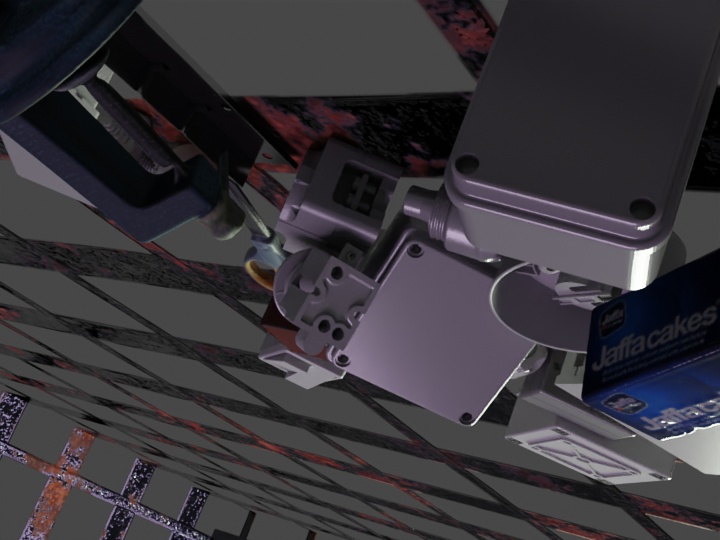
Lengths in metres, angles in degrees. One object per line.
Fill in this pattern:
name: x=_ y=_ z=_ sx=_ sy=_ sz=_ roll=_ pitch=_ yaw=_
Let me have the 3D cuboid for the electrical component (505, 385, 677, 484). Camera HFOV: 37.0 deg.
electrical component: x=0.192 y=0.130 z=0.885 sx=0.109 sy=0.056 sz=0.109 roll=25 pitch=161 yaw=-9

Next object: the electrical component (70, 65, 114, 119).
electrical component: x=-0.194 y=-0.130 z=0.603 sx=0.100 sy=0.048 sz=0.099 roll=11 pitch=159 yaw=31

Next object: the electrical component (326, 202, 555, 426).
electrical component: x=0.051 y=0.027 z=0.671 sx=0.109 sy=0.056 sz=0.108 roll=26 pitch=118 yaw=-12

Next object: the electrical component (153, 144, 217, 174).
electrical component: x=-0.120 y=-0.059 z=0.731 sx=0.048 sy=0.048 sz=0.062 roll=30 pitch=167 yaw=-22

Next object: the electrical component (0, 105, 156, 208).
electrical component: x=-0.188 y=-0.084 z=0.728 sx=0.100 sy=0.048 sz=0.099 roll=23 pitch=162 yaw=-2

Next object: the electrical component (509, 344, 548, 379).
electrical component: x=0.111 y=0.060 z=0.799 sx=0.043 sy=0.043 sz=0.062 roll=24 pitch=163 yaw=-5

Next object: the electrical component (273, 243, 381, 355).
electrical component: x=-0.023 y=0.014 z=0.634 sx=0.048 sy=0.066 sz=0.055 roll=31 pitch=179 yaw=-25

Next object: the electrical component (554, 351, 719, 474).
electrical component: x=0.217 y=0.077 z=0.696 sx=0.150 sy=0.061 sz=0.089 roll=31 pitch=160 yaw=-24

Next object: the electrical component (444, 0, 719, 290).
electrical component: x=0.084 y=-0.059 z=0.384 sx=0.078 sy=0.113 sz=0.057 roll=16 pitch=164 yaw=17

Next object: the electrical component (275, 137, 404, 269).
electrical component: x=-0.016 y=-0.038 z=0.656 sx=0.056 sy=0.050 sz=0.089 roll=22 pitch=162 yaw=-5

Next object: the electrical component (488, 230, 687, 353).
electrical component: x=0.126 y=0.004 z=0.589 sx=0.099 sy=0.064 sz=0.099 roll=20 pitch=161 yaw=7

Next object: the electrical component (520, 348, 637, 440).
electrical component: x=0.175 y=0.085 z=0.790 sx=0.083 sy=0.047 sz=0.076 roll=25 pitch=161 yaw=-8

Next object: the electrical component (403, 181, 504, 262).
electrical component: x=0.056 y=-0.031 z=0.606 sx=0.062 sy=0.043 sz=0.043 roll=18 pitch=161 yaw=16

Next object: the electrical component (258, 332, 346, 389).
electrical component: x=-0.050 y=0.070 z=0.983 sx=0.062 sy=0.061 sz=0.096 roll=28 pitch=161 yaw=-17

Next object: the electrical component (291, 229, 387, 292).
electrical component: x=0.000 y=0.000 z=0.735 sx=0.057 sy=0.058 sz=0.078 roll=6 pitch=162 yaw=43
